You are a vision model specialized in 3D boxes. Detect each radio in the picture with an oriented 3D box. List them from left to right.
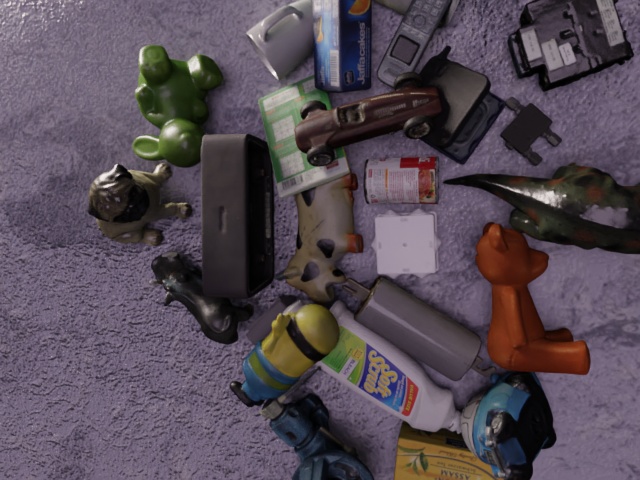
[{"bbox_3d":[-0.118,-0.036,0.796,0.073,0.131,0.229,2,95,13],"label":"radio"}]

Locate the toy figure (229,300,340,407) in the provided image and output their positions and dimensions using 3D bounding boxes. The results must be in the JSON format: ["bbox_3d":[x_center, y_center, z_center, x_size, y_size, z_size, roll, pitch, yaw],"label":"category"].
[{"bbox_3d":[-0.047,0.163,0.758,0.089,0.082,0.180,37,102,1],"label":"toy figure"}]

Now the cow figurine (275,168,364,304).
[{"bbox_3d":[-0.002,-0.002,0.795,0.127,0.085,0.194,-3,90,16],"label":"cow figurine"}]

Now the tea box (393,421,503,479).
[{"bbox_3d":[0.195,0.334,0.781,0.170,0.068,0.098,5,95,13],"label":"tea box"}]

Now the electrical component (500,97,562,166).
[{"bbox_3d":[0.283,-0.152,0.744,0.094,0.021,0.063,45,103,7],"label":"electrical component"}]

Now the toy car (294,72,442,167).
[{"bbox_3d":[0.060,-0.164,0.722,0.202,0.053,0.089,-13,63,17],"label":"toy car"}]

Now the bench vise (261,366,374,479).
[{"bbox_3d":[-0.003,0.327,0.752,0.129,0.241,0.223,-29,103,11],"label":"bench vise"}]

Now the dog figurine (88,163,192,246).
[{"bbox_3d":[-0.311,-0.047,0.814,0.172,0.190,0.121,-40,84,15],"label":"dog figurine"}]

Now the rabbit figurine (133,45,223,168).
[{"bbox_3d":[-0.222,-0.176,0.799,0.159,0.121,0.170,-39,57,40],"label":"rabbit figurine"}]

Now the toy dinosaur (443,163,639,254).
[{"bbox_3d":[0.354,-0.035,0.650,0.405,0.192,0.131,4,93,12],"label":"toy dinosaur"}]

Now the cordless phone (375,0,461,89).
[{"bbox_3d":[0.106,-0.316,0.747,0.147,0.089,0.184,30,105,9],"label":"cordless phone"}]

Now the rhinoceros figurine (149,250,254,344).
[{"bbox_3d":[-0.191,0.089,0.833,0.190,0.112,0.073,40,108,28],"label":"rhinoceros figurine"}]

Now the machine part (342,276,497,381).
[{"bbox_3d":[0.138,0.125,0.766,0.243,0.079,0.079,31,101,2],"label":"machine part"}]

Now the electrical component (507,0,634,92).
[{"bbox_3d":[0.322,-0.265,0.708,0.134,0.058,0.114,-15,89,15],"label":"electrical component"}]

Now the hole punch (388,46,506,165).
[{"bbox_3d":[0.179,-0.179,0.745,0.116,0.092,0.142,43,108,37],"label":"hole punch"}]

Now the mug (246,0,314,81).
[{"bbox_3d":[-0.045,-0.302,0.775,0.107,0.109,0.081,-37,74,-1],"label":"mug"}]

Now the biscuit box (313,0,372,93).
[{"bbox_3d":[0.031,-0.309,0.742,0.059,0.063,0.202,23,121,48],"label":"biscuit box"}]

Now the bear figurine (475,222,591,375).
[{"bbox_3d":[0.277,0.071,0.718,0.132,0.120,0.195,-1,89,10],"label":"bear figurine"}]

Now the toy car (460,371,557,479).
[{"bbox_3d":[0.247,0.253,0.733,0.103,0.161,0.109,-19,99,45],"label":"toy car"}]
